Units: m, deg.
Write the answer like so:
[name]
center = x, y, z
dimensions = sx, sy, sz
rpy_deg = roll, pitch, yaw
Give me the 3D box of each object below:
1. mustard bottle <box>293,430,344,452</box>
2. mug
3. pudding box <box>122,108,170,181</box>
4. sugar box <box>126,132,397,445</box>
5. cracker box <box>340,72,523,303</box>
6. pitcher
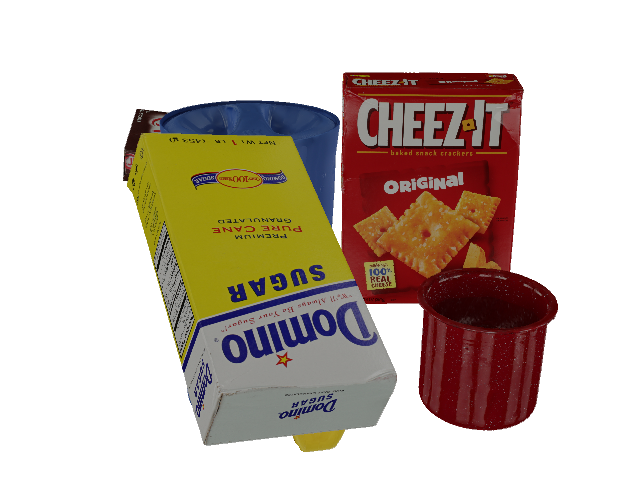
[mustard bottle]
center = -0.021, 0.110, 1.028
dimensions = 0.058, 0.096, 0.192
rpy_deg = -6, 28, -13
[mug]
center = 0.107, 0.069, 0.734
dimensions = 0.093, 0.081, 0.117
rpy_deg = -2, 25, -8
[pudding box]
center = -0.149, -0.093, 1.080
dimensions = 0.090, 0.039, 0.113
rpy_deg = 6, 26, -6
[sugar box]
center = -0.035, 0.017, 0.548
dimensions = 0.093, 0.048, 0.176
rpy_deg = -2, 45, -25
[cracker box]
center = 0.101, -0.047, 1.008
dimensions = 0.164, 0.214, 0.072
rpy_deg = 0, 21, 0
[pitcher]
center = -0.049, 0.014, 0.837
dimensions = 0.149, 0.243, 0.145
rpy_deg = -9, 23, -24
